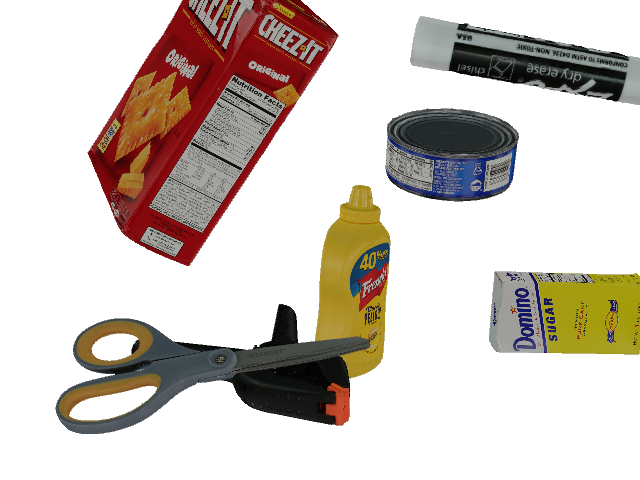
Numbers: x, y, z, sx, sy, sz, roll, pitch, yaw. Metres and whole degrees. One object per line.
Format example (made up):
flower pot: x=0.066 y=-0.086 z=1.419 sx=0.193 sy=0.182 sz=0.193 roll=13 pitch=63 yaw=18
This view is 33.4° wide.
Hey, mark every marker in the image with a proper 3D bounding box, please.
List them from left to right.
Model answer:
marker: x=0.094 y=-0.064 z=0.400 sx=0.121 sy=0.020 sz=0.020 roll=12 pitch=1 yaw=7

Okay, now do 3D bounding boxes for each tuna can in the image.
tuna can: x=0.086 y=-0.057 z=0.703 sx=0.086 sy=0.034 sz=0.086 roll=1 pitch=26 yaw=-1

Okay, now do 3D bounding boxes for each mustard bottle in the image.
mustard bottle: x=0.035 y=0.039 z=1.087 sx=0.058 sy=0.192 sz=0.096 roll=13 pitch=17 yaw=32

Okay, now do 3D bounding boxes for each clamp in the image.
clamp: x=-0.036 y=0.101 z=0.897 sx=0.164 sy=0.036 sz=0.210 roll=-17 pitch=23 yaw=-40

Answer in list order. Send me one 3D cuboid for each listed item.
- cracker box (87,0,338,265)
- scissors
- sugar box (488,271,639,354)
cracker box: x=-0.095 y=-0.112 z=0.846 sx=0.072 sy=0.214 sz=0.164 roll=26 pitch=16 yaw=-31
scissors: x=-0.077 y=0.070 z=0.701 sx=0.201 sy=0.016 sz=0.096 roll=-19 pitch=45 yaw=-10
sugar box: x=0.294 y=0.087 z=1.275 sx=0.176 sy=0.093 sz=0.048 roll=0 pitch=18 yaw=-4
